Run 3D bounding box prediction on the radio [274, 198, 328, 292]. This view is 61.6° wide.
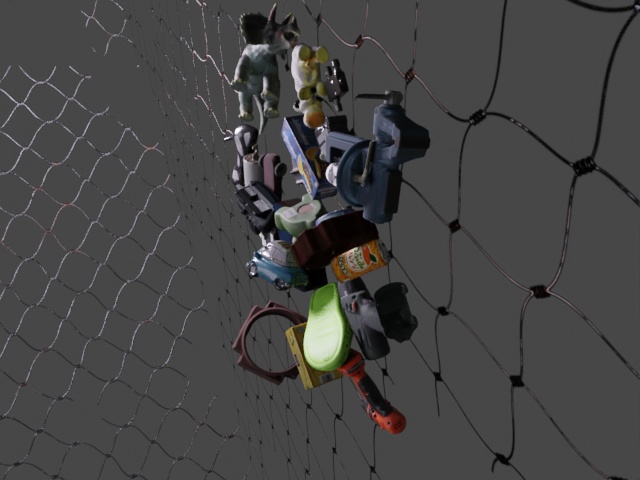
[{"bbox_3d":[-0.048,0.013,1.378,0.131,0.073,0.229,19,123,62],"label":"radio"}]

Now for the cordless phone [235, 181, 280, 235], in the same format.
[{"bbox_3d":[-0.168,-0.058,1.493,0.147,0.089,0.184,45,150,29],"label":"cordless phone"}]

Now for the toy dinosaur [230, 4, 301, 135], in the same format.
[{"bbox_3d":[-0.142,-0.403,1.293,0.405,0.131,0.192,145,136,-77],"label":"toy dinosaur"}]

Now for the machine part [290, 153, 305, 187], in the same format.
[{"bbox_3d":[-0.054,-0.199,1.306,0.084,0.039,0.138,-167,63,-71],"label":"machine part"}]

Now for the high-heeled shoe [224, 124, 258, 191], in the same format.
[{"bbox_3d":[-0.207,-0.234,1.638,0.145,0.086,0.248,-3,122,37],"label":"high-heeled shoe"}]

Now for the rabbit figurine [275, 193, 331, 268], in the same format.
[{"bbox_3d":[-0.003,-0.004,1.249,0.159,0.121,0.170,33,152,49],"label":"rabbit figurine"}]

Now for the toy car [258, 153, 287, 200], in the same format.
[{"bbox_3d":[-0.126,-0.143,1.486,0.089,0.053,0.201,27,131,38],"label":"toy car"}]

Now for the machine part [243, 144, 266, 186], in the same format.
[{"bbox_3d":[-0.182,-0.164,1.574,0.079,0.079,0.242,45,143,51],"label":"machine part"}]

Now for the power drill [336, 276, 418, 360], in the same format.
[{"bbox_3d":[0.102,0.131,1.087,0.207,0.086,0.232,-23,84,63],"label":"power drill"}]

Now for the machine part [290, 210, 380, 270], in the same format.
[{"bbox_3d":[0.029,0.004,1.066,0.056,0.179,0.179,68,156,14],"label":"machine part"}]

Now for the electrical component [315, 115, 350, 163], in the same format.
[{"bbox_3d":[0.023,-0.202,1.111,0.119,0.048,0.074,-24,81,66],"label":"electrical component"}]

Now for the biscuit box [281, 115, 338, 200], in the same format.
[{"bbox_3d":[-0.022,-0.188,1.204,0.203,0.063,0.059,64,154,25],"label":"biscuit box"}]

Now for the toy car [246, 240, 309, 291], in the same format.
[{"bbox_3d":[-0.098,0.054,1.300,0.162,0.109,0.102,24,109,41],"label":"toy car"}]

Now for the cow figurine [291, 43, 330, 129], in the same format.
[{"bbox_3d":[-0.027,-0.322,1.125,0.098,0.068,0.167,-134,39,-59],"label":"cow figurine"}]

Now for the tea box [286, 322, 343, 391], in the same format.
[{"bbox_3d":[-0.016,0.306,1.445,0.169,0.098,0.068,70,156,17],"label":"tea box"}]

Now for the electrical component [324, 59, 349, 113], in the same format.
[{"bbox_3d":[0.033,-0.302,1.057,0.063,0.021,0.094,-13,92,67],"label":"electrical component"}]

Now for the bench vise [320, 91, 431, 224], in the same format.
[{"bbox_3d":[0.075,-0.151,0.929,0.241,0.129,0.223,28,130,52],"label":"bench vise"}]

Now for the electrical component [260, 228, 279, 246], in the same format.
[{"bbox_3d":[-0.134,-0.012,1.579,0.134,0.058,0.114,45,141,51],"label":"electrical component"}]

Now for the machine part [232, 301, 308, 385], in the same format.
[{"bbox_3d":[-0.129,0.288,1.518,0.201,0.201,0.087,28,160,-3],"label":"machine part"}]
